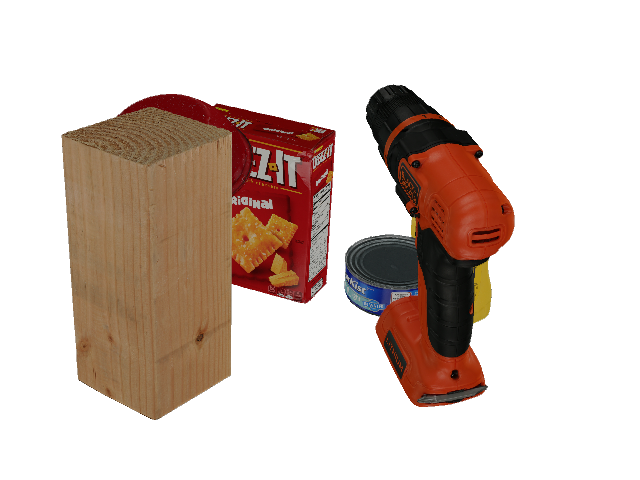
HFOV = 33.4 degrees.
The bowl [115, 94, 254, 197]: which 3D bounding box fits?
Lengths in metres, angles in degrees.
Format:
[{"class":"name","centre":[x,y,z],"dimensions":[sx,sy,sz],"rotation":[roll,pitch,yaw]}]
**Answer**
[{"class":"bowl","centre":[-0.146,-0.090,1.010],"dimensions":[0.162,0.055,0.162],"rotation":[-3,45,3]}]

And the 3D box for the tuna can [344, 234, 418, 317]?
[{"class":"tuna can","centre":[0.063,0.030,0.913],"dimensions":[0.086,0.034,0.086],"rotation":[1,31,-1]}]

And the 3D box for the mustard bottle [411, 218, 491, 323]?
[{"class":"mustard bottle","centre":[0.143,-0.004,1.150],"dimensions":[0.096,0.192,0.058],"rotation":[-6,20,-22]}]

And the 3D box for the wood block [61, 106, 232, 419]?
[{"class":"wood block","centre":[-0.127,0.016,0.805],"dimensions":[0.090,0.206,0.090],"rotation":[20,31,33]}]

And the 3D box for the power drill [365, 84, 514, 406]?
[{"class":"power drill","centre":[0.071,0.004,0.731],"dimensions":[0.057,0.188,0.184],"rotation":[-10,35,-11]}]

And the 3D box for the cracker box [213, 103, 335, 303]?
[{"class":"cracker box","centre":[-0.074,-0.043,1.303],"dimensions":[0.164,0.214,0.072],"rotation":[15,32,20]}]
